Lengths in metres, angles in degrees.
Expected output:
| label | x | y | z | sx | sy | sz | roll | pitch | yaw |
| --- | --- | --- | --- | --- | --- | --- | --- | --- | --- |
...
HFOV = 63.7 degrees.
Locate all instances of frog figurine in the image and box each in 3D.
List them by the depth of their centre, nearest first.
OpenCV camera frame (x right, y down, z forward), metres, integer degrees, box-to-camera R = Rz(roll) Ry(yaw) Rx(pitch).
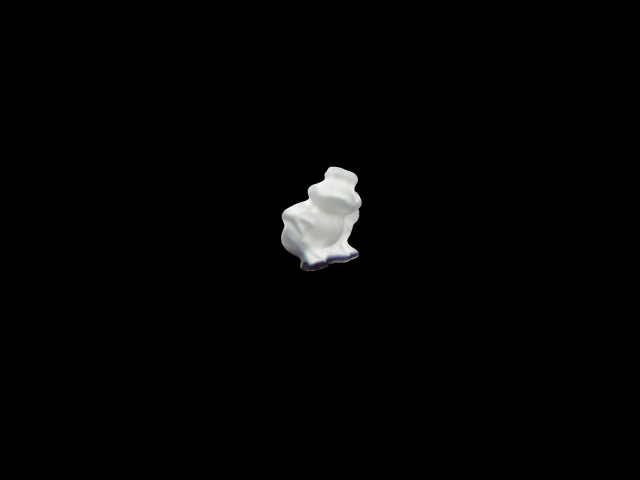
| label | x | y | z | sx | sy | sz | roll | pitch | yaw |
| --- | --- | --- | --- | --- | --- | --- | --- | --- | --- |
| frog figurine | 0.003 | -0.043 | 0.850 | 0.138 | 0.158 | 0.124 | -5 | 14 | -19 |
